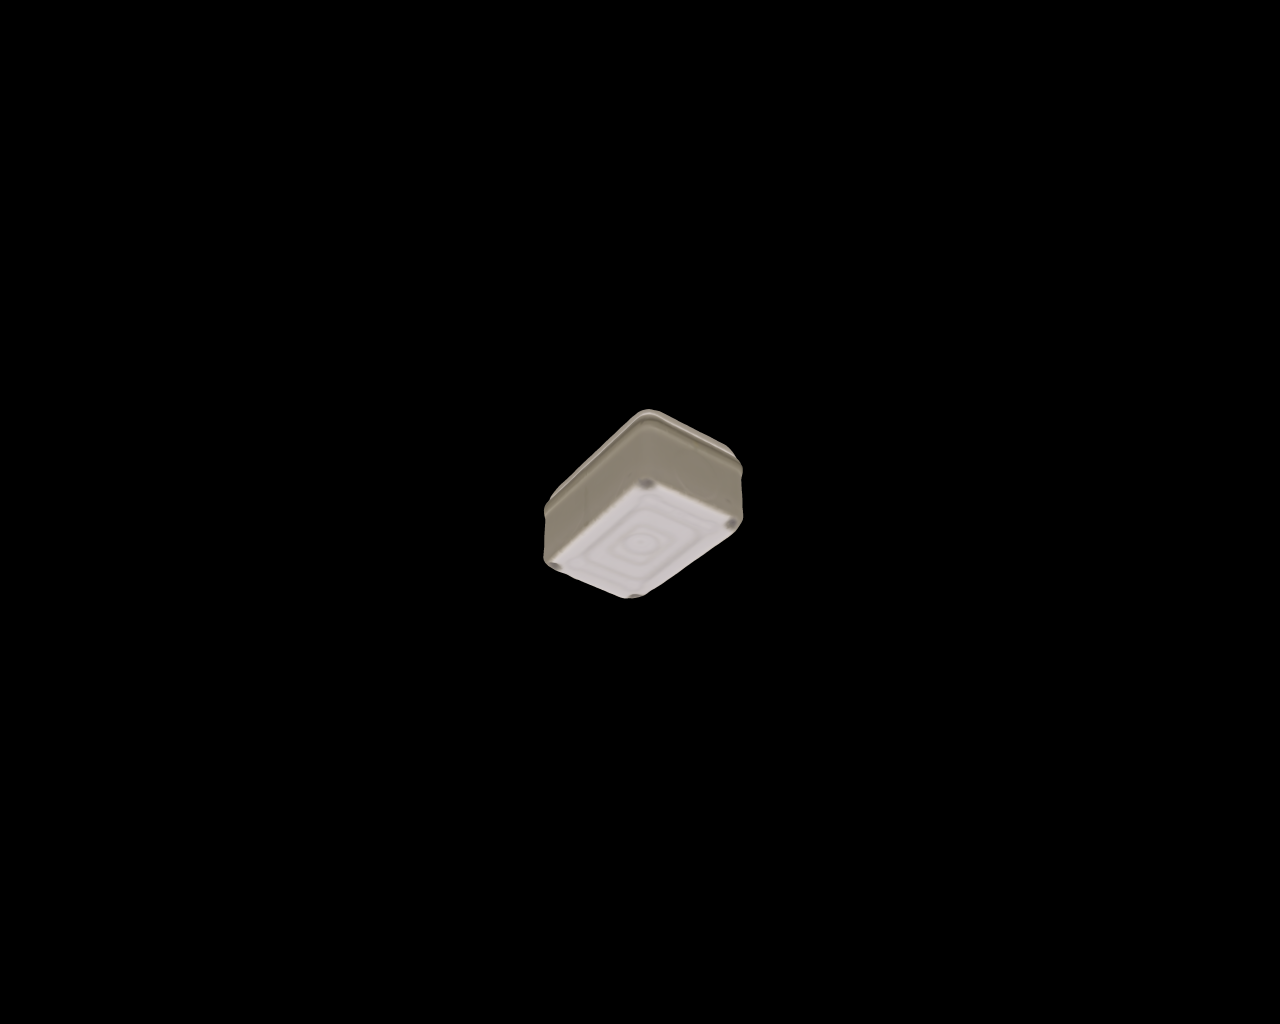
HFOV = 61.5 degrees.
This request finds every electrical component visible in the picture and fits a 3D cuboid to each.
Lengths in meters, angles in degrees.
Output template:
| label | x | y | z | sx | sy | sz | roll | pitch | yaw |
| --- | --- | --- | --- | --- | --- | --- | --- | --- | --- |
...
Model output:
| label | x | y | z | sx | sy | sz | roll | pitch | yaw |
| --- | --- | --- | --- | --- | --- | --- | --- | --- | --- |
| electrical component | 0.001 | -0.003 | 0.650 | 0.078 | 0.057 | 0.113 | 25 | -44 | -28 |
